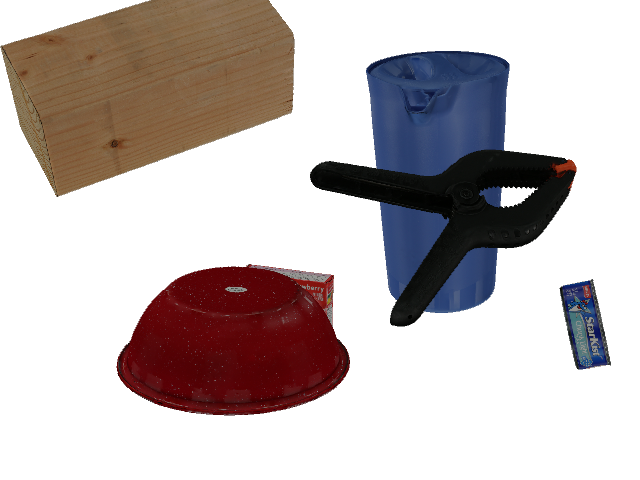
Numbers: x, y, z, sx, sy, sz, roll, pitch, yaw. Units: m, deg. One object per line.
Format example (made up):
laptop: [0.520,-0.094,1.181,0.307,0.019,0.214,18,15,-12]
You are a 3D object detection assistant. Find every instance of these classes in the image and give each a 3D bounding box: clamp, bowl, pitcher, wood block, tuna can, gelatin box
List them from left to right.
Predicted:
wood block: [-0.132,-0.126,0.846,0.205,0.090,0.091,-22,-34,-19]
bowl: [-0.059,0.059,0.732,0.162,0.055,0.162,1,19,-1]
gelatin box: [-0.033,0.065,1.006,0.089,0.073,0.030,7,17,16]
pitcher: [0.120,-0.062,1.049,0.149,0.243,0.145,-14,25,-23]
clamp: [0.113,-0.016,0.844,0.209,0.164,0.036,-12,-36,-11]
tuna can: [0.260,0.083,1.048,0.034,0.086,0.086,-12,-3,13]
